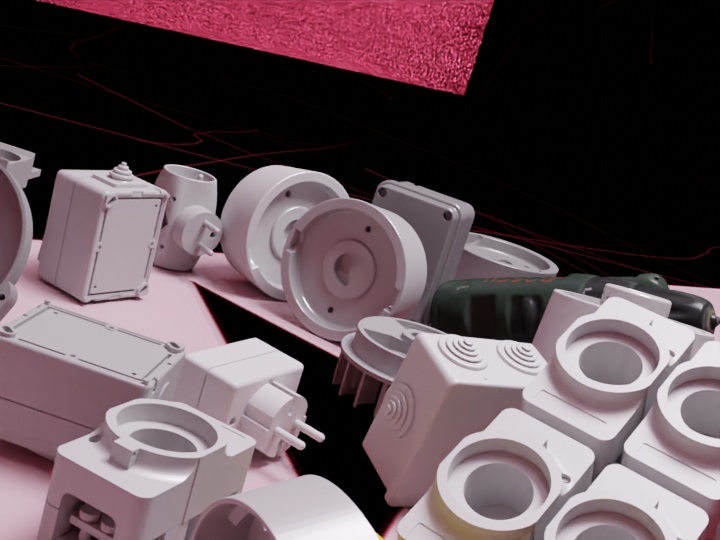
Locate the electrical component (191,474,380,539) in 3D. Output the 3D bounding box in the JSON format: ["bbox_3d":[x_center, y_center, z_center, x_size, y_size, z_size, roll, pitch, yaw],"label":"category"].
[{"bbox_3d":[-0.020,0.123,0.380,0.064,0.099,0.099,-1,22,-34],"label":"electrical component"}]

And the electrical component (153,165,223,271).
[{"bbox_3d":[-0.136,-0.036,0.862,0.043,0.077,0.079,4,20,-42],"label":"electrical component"}]

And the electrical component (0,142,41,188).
[{"bbox_3d":[-0.285,-0.063,0.827,0.042,0.063,0.081,17,14,6],"label":"electrical component"}]

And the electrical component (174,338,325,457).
[{"bbox_3d":[-0.055,0.078,0.596,0.077,0.047,0.066,26,18,27],"label":"electrical component"}]

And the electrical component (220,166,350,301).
[{"bbox_3d":[-0.065,-0.035,0.888,0.108,0.108,0.060,4,14,-41],"label":"electrical component"}]

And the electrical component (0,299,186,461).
[{"bbox_3d":[-0.145,0.059,0.536,0.096,0.061,0.061,18,15,4],"label":"electrical component"}]

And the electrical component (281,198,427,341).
[{"bbox_3d":[0.000,0.000,0.833,0.108,0.108,0.060,24,10,26],"label":"electrical component"}]

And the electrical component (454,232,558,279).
[{"bbox_3d":[0.126,0.010,1.013,0.108,0.060,0.108,16,15,-4],"label":"electrical component"}]

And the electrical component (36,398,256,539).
[{"bbox_3d":[-0.092,0.094,0.478,0.050,0.055,0.089,23,16,21],"label":"electrical component"}]

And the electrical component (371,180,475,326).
[{"bbox_3d":[0.040,-0.012,0.901,0.078,0.113,0.057,22,13,18],"label":"electrical component"}]

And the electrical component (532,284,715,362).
[{"bbox_3d":[0.161,0.042,0.653,0.108,0.060,0.108,15,4,-1],"label":"electrical component"}]

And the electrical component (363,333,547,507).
[{"bbox_3d":[0.059,0.084,0.601,0.100,0.099,0.048,8,30,-31],"label":"electrical component"}]

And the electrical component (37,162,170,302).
[{"bbox_3d":[-0.183,-0.033,0.762,0.061,0.096,0.062,25,17,31],"label":"electrical component"}]

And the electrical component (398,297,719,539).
[{"bbox_3d":[0.114,0.098,0.501,0.105,0.060,0.186,27,50,30],"label":"electrical component"}]
